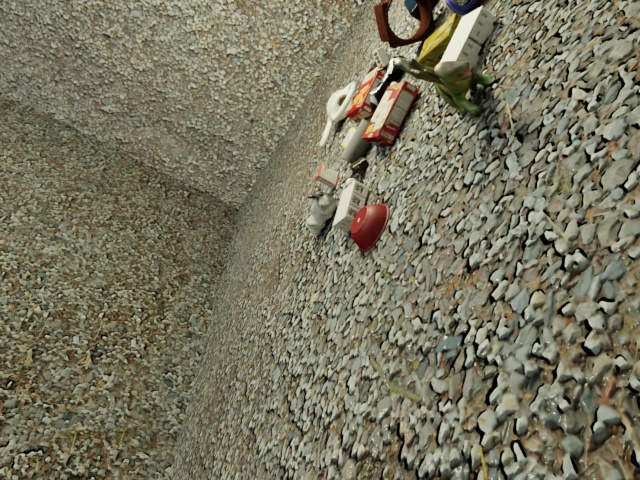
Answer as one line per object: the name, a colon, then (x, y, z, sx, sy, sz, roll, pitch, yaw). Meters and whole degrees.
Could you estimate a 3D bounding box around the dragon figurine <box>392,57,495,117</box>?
dragon figurine: (0.299, -0.424, 1.335, 0.121, 0.242, 0.415, -65, 18, 10)

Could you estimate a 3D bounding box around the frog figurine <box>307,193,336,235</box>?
frog figurine: (0.006, -0.100, 1.982, 0.137, 0.123, 0.159, 6, 106, 65)

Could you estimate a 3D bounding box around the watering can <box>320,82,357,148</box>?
watering can: (0.075, -0.619, 2.515, 0.344, 0.103, 0.228, -59, 16, 13)
